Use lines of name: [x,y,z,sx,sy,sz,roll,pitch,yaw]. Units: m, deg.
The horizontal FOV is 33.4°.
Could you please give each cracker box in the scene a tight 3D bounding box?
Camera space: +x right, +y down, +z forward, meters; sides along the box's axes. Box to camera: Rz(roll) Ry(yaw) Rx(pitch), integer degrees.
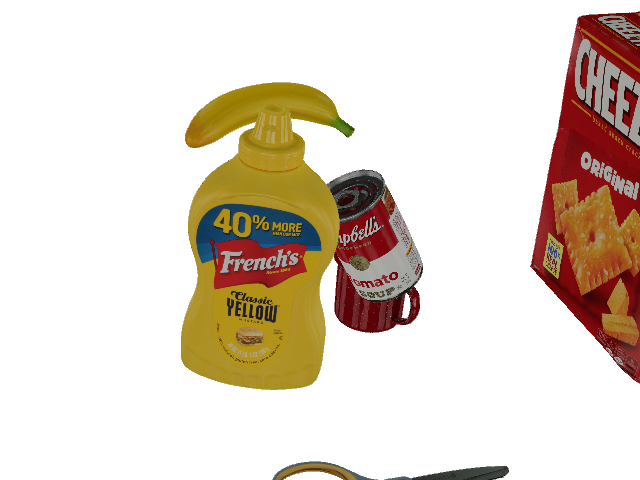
cracker box: [0.226,-0.032,0.751,0.072,0.214,0.164,-7,33,-16]

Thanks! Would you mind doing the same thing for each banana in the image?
banana: [-0.058,-0.132,1.097,0.197,0.037,0.070,-9,48,-31]

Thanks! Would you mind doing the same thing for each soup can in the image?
soup can: [0.043,-0.003,0.952,0.068,0.102,0.068,-19,35,14]

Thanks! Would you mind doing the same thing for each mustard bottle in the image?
mustard bottle: [-0.037,0.004,0.688,0.096,0.192,0.058,9,28,4]

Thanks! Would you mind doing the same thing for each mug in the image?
mug: [0.068,0.058,1.242,0.117,0.081,0.093,26,36,33]

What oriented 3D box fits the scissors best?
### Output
scissors: [0.060,0.216,0.853,0.201,0.096,0.016,5,-45,-6]
